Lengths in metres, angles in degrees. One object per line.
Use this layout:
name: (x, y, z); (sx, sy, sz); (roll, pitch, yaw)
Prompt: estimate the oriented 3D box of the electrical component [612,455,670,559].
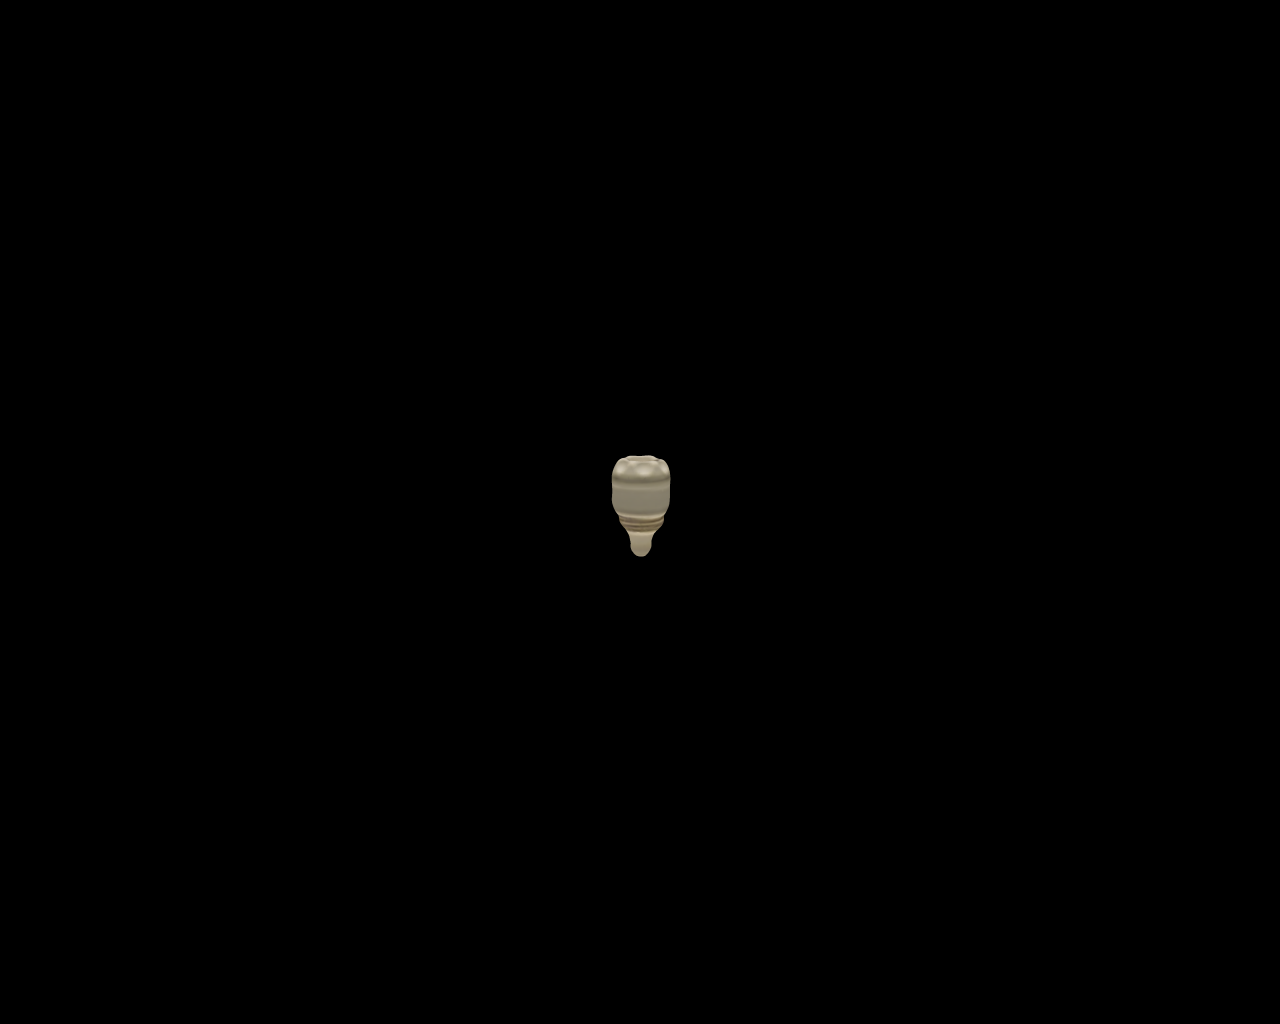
electrical component: (0.001, -0.003, 0.650); (0.035, 0.061, 0.035); (0, 12, 0)
